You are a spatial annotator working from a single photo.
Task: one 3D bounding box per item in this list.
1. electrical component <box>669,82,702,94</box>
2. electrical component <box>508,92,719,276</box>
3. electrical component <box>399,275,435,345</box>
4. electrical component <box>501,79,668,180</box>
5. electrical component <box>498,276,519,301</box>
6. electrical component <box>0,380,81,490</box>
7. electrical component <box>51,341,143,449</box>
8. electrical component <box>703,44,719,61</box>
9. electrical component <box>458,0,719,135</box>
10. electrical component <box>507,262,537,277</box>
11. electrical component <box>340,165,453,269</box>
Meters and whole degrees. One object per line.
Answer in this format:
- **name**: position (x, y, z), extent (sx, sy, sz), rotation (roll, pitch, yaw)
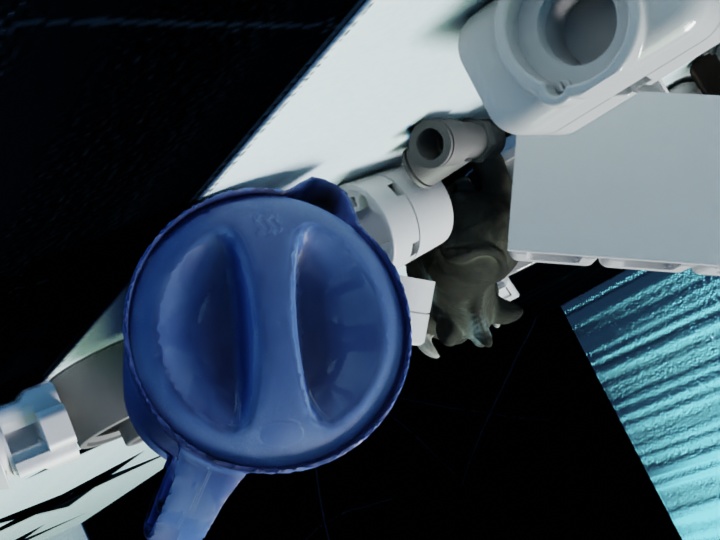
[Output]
- **electrical component**: position (0.249, -0.108, 0.801), extent (0.059, 0.053, 0.095), rotation (-32, 169, 36)
- **electrical component**: position (0.158, -0.046, 0.582), extent (0.150, 0.089, 0.062), rotation (4, 177, 9)
- **electrical component**: position (0.000, 0.000, 0.669), extent (0.052, 0.073, 0.138), rotation (10, 180, -26)
- **electrical component**: position (0.157, -0.078, 0.701), extent (0.109, 0.056, 0.109), rotation (-29, 171, 18)
- **electrical component**: position (0.099, -0.006, 0.923), extent (0.042, 0.081, 0.063), rotation (-29, -167, 22)
- **electrical component**: position (-0.219, 0.107, 0.694), extent (0.057, 0.058, 0.078), rotation (-21, -175, -22)
- **electrical component**: position (-0.158, 0.089, 0.759), extent (0.108, 0.060, 0.108), rotation (-26, 171, -4)
- **electrical component**: position (0.243, -0.141, 0.557), extent (0.121, 0.063, 0.079), rotation (-28, 171, 10)
- **electrical component**: position (0.090, -0.094, 0.418), extent (0.095, 0.053, 0.059), rotation (-31, 170, 30)
- **electrical component**: position (0.119, -0.035, 0.829), extent (0.108, 0.060, 0.108), rotation (-26, 171, -4)
- **electrical component**: position (0.019, -0.029, 0.599), extent (0.047, 0.055, 0.055), rotation (-25, 172, -32)
